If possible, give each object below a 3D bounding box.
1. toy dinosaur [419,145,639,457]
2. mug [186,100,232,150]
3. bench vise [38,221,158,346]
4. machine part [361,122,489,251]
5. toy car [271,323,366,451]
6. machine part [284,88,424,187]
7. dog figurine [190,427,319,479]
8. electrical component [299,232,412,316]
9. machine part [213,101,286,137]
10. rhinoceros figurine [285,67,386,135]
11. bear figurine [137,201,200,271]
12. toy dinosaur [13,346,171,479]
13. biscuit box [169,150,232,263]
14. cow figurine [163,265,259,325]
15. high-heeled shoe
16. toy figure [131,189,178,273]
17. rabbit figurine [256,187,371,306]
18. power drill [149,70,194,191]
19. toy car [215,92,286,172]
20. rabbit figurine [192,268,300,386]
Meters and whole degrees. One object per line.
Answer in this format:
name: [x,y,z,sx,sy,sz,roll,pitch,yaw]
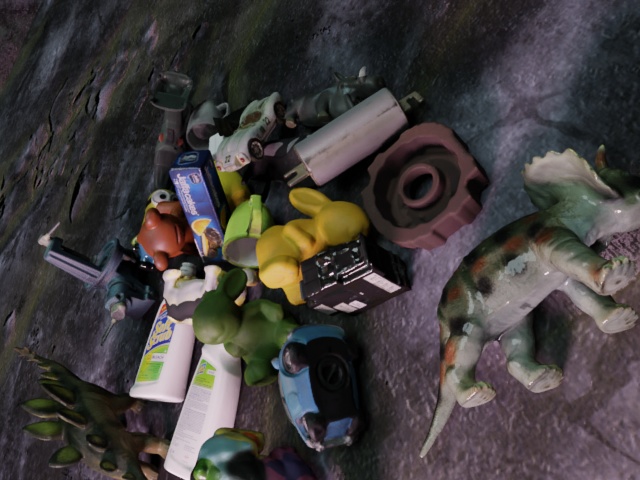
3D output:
toy dinosaur: [0.212,0.054,0.598,0.405,0.131,0.192,-45,36,21]
mug: [-0.232,-0.255,1.140,0.109,0.080,0.107,-36,43,27]
bench vise: [-0.450,0.066,1.078,0.129,0.240,0.224,-41,33,23]
machine part: [0.144,-0.072,0.750,0.179,0.056,0.179,-17,61,34]
toy car: [-0.007,0.201,0.730,0.103,0.109,0.161,-38,58,51]
machine part: [0.048,-0.158,0.828,0.243,0.079,0.079,-33,50,5]
dog figurine: [-0.044,0.326,0.647,0.219,0.191,0.108,11,71,58]
electrical component: [0.040,0.055,0.738,0.134,0.114,0.058,-27,53,26]
machine part: [-0.137,-0.242,1.041,0.139,0.039,0.084,-33,44,-27]
rhinoceros figurine: [0.027,-0.229,0.918,0.190,0.073,0.112,-6,56,41]
bear figurine: [-0.279,-0.011,0.983,0.132,0.196,0.120,-8,101,24]
toy dinosaur: [-0.406,0.306,0.943,0.472,0.198,0.105,21,82,42]
biscuit box: [-0.195,-0.054,0.925,0.059,0.202,0.063,-3,39,13]
cow figurine: [-0.186,0.094,0.922,0.167,0.068,0.098,-6,71,15]
high-heeled shoe: [-0.042,-0.154,0.959,0.249,0.086,0.145,-13,28,16]
toy figure: [-0.339,-0.022,1.121,0.089,0.082,0.180,-5,70,39]
rabbit figurine: [-0.002,-0.002,0.815,0.173,0.121,0.162,-31,40,21]
power drill: [-0.317,-0.240,1.154,0.086,0.207,0.232,8,60,-4]
toy car: [-0.119,-0.189,0.939,0.074,0.056,0.202,-12,37,34]
rabbit figurine: [-0.116,0.117,0.802,0.121,0.170,0.159,-41,50,18]
